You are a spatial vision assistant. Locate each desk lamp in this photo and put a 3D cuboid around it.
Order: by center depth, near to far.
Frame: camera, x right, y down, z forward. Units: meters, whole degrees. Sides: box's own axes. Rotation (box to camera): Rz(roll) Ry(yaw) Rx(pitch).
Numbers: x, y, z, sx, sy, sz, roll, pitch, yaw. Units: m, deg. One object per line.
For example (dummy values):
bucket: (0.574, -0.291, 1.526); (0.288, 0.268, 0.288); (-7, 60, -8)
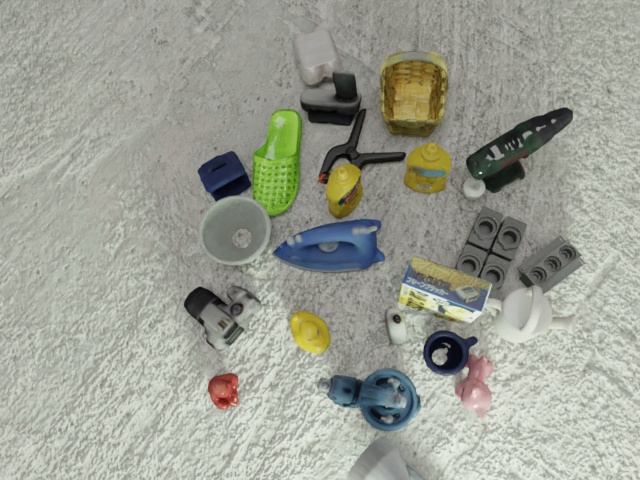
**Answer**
desk lamp: (0.152, 0.472, 1.076); (0.203, 0.213, 0.118); (37, 80, 14)

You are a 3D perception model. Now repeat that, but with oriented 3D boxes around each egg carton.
egg carton: (-0.008, -0.461, 1.438); (0.107, 0.069, 0.150); (-18, 73, 0)

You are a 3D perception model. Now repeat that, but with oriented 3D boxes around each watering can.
watering can: (0.424, 0.147, 1.158); (0.172, 0.194, 0.101); (-6, 73, 3)

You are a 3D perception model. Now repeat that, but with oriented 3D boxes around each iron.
iron: (0.012, 0.005, 1.262); (0.258, 0.141, 0.118); (-7, 73, 3)

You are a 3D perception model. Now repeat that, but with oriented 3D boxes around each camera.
camera: (-0.224, 0.151, 1.261); (0.136, 0.101, 0.143); (37, 80, 14)

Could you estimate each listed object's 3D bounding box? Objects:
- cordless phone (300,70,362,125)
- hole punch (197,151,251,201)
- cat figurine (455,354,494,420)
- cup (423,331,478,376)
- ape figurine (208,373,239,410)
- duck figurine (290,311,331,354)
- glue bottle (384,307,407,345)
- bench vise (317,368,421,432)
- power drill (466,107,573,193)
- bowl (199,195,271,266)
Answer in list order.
cordless phone: (0.023, -0.352, 1.343); (0.147, 0.185, 0.094); (2, 74, 6)
hole punch: (-0.233, -0.157, 1.357); (0.108, 0.091, 0.101); (-30, 73, -4)
cat figurine: (0.319, 0.295, 1.164); (0.067, 0.118, 0.128); (17, 76, 10)
cup: (0.270, 0.234, 1.197); (0.118, 0.095, 0.091); (-25, 73, -2)
ape figurine: (-0.207, 0.317, 1.216); (0.076, 0.092, 0.078); (34, 79, 14)
duck figurine: (-0.025, 0.196, 1.239); (0.077, 0.086, 0.104); (-41, 74, -7)
glue bottle: (0.157, 0.172, 1.185); (0.037, 0.173, 0.078); (-15, 73, 1)
bench vise: (0.098, 0.317, 1.123); (0.207, 0.220, 0.121); (-7, 73, 3)
power drill: (0.421, -0.188, 1.248); (0.229, 0.208, 0.075); (-28, 73, -3)
bowl: (-0.189, -0.014, 1.320); (0.167, 0.075, 0.167); (-1, 74, 5)
